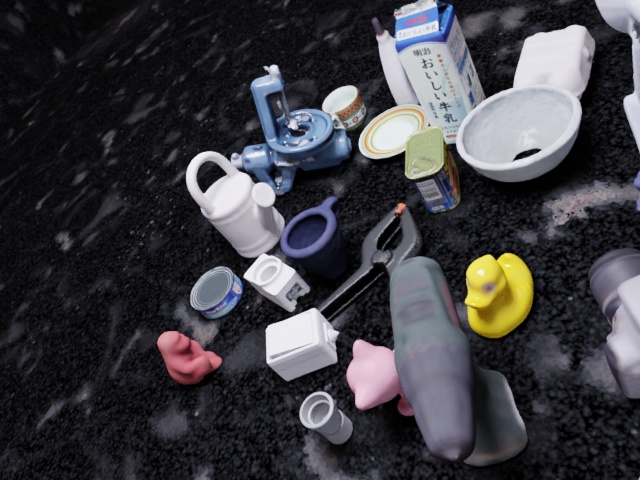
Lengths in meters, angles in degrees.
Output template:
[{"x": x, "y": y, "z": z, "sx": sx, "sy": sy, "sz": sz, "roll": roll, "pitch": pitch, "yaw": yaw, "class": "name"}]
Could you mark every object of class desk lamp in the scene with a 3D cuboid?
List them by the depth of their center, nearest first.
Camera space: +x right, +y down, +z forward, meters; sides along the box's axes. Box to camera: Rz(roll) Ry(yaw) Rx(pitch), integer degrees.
[{"x": 0.418, "y": -0.245, "z": 0.695, "sx": 0.117, "sy": 0.214, "sz": 0.203, "roll": -14, "pitch": 45, "yaw": 25, "class": "desk lamp"}]

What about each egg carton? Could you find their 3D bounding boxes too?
[{"x": 0.355, "y": -0.258, "z": 0.868, "sx": 0.107, "sy": 0.070, "sz": 0.150, "roll": -1, "pitch": 52, "yaw": 35, "class": "egg carton"}]

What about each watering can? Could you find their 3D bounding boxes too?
[{"x": -0.142, "y": -0.067, "z": 0.952, "sx": 0.172, "sy": 0.195, "sz": 0.101, "roll": -15, "pitch": 45, "yaw": 25, "class": "watering can"}]

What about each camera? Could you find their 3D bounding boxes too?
[{"x": 0.333, "y": 0.061, "z": 0.556, "sx": 0.143, "sy": 0.101, "sz": 0.136, "roll": -25, "pitch": 42, "yaw": 15, "class": "camera"}]

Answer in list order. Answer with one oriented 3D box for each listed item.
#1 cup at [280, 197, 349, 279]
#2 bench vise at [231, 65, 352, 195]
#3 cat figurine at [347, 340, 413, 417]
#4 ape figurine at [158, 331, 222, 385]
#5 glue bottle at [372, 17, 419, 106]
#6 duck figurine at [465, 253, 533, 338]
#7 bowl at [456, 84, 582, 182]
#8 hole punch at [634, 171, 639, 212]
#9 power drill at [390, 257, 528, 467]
[{"x": 0.008, "y": 0.003, "z": 0.853, "sx": 0.091, "sy": 0.095, "sz": 0.118, "roll": 11, "pitch": 60, "yaw": 42, "class": "cup"}, {"x": -0.075, "y": -0.181, "z": 0.991, "sx": 0.207, "sy": 0.220, "sz": 0.121, "roll": -33, "pitch": 40, "yaw": 6, "class": "bench vise"}, {"x": 0.082, "y": 0.141, "z": 0.650, "sx": 0.128, "sy": 0.118, "sz": 0.067, "roll": -48, "pitch": 41, "yaw": -12, "class": "cat figurine"}, {"x": -0.204, "y": 0.169, "z": 0.853, "sx": 0.076, "sy": 0.092, "sz": 0.077, "roll": -33, "pitch": 40, "yaw": 6, "class": "ape figurine"}, {"x": 0.131, "y": -0.315, "z": 1.003, "sx": 0.037, "sy": 0.174, "sz": 0.078, "roll": -7, "pitch": 49, "yaw": 32, "class": "glue bottle"}, {"x": 0.203, "y": 0.052, "z": 0.672, "sx": 0.077, "sy": 0.086, "sz": 0.105, "roll": 13, "pitch": 61, "yaw": 43, "class": "duck figurine"}, {"x": 0.281, "y": -0.137, "z": 0.802, "sx": 0.167, "sy": 0.075, "sz": 0.167, "roll": -20, "pitch": 43, "yaw": 20, "class": "bowl"}, {"x": 0.414, "y": -0.075, "z": 0.633, "sx": 0.108, "sy": 0.091, "sz": 0.100, "roll": -38, "pitch": 40, "yaw": -1, "class": "hole punch"}, {"x": 0.130, "y": 0.134, "z": 0.551, "sx": 0.075, "sy": 0.209, "sz": 0.229, "roll": -25, "pitch": 41, "yaw": 15, "class": "power drill"}]
